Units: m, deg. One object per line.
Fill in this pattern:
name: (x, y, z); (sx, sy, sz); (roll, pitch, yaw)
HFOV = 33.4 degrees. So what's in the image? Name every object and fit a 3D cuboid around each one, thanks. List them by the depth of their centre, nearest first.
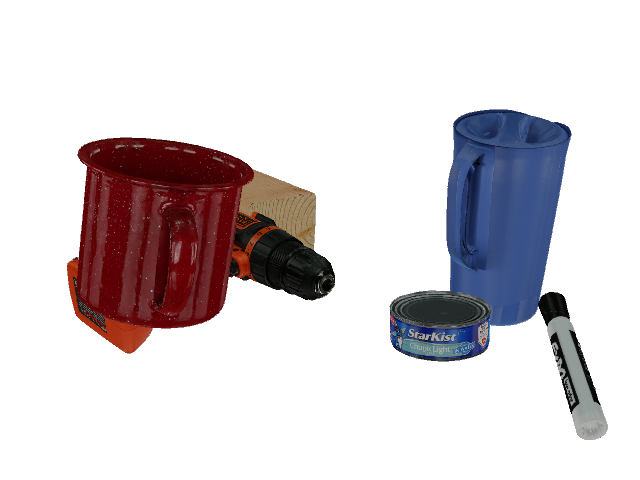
mug: (-0.083, 0.000, 0.564); (0.093, 0.081, 0.117); (2, 19, -22)
marker: (0.160, 0.076, 0.686); (0.020, 0.020, 0.121); (0, 39, -3)
tuna can: (0.101, 0.072, 0.908); (0.086, 0.034, 0.086); (-1, 16, 0)
power drill: (-0.105, 0.031, 0.913); (0.187, 0.057, 0.185); (-21, 29, -35)
pitcher: (0.208, -0.022, 1.257); (0.149, 0.243, 0.145); (-1, 25, -4)
wood block: (-0.101, -0.032, 1.291); (0.090, 0.090, 0.206); (-10, 21, -34)
